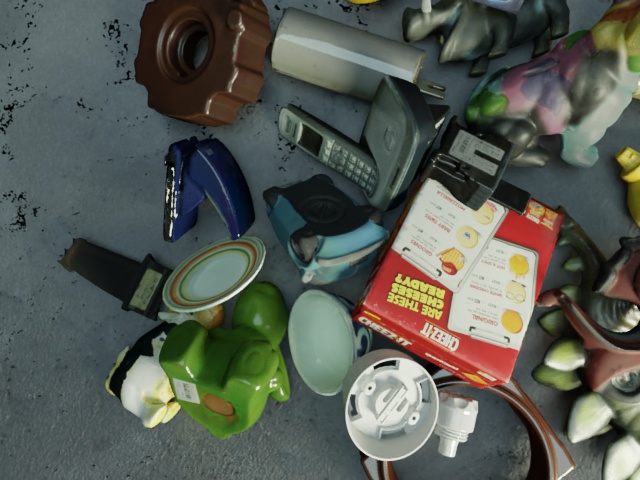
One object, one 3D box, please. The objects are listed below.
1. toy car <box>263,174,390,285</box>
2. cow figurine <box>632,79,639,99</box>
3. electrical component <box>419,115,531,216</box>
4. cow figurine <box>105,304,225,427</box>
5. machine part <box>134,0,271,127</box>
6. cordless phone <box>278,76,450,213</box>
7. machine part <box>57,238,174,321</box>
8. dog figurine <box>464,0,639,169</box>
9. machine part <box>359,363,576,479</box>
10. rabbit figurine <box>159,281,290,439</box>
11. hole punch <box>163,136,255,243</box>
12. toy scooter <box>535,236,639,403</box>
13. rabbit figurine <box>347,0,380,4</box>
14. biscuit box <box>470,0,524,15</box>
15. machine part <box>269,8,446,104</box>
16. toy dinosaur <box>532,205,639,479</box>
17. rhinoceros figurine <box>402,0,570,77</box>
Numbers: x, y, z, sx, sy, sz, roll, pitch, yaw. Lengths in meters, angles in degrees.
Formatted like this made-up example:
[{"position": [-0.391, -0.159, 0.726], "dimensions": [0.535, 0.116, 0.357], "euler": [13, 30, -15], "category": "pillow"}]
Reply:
[{"position": [-0.001, -0.002, 0.621], "dimensions": [0.109, 0.162, 0.102], "euler": [-21, 132, -27], "category": "toy car"}, {"position": [0.424, -0.168, 0.610], "dimensions": [0.195, 0.085, 0.127], "euler": [26, 86, 0], "category": "cow figurine"}, {"position": [0.174, -0.071, 0.574], "dimensions": [0.119, 0.047, 0.075], "euler": [31, 65, 8], "category": "electrical component"}, {"position": [-0.188, 0.135, 0.659], "dimensions": [0.098, 0.068, 0.167], "euler": [31, 91, 12], "category": "cow figurine"}, {"position": [-0.140, -0.218, 0.621], "dimensions": [0.180, 0.056, 0.179], "euler": [1, 92, 30], "category": "machine part"}, {"position": [0.038, -0.130, 0.610], "dimensions": [0.184, 0.146, 0.089], "euler": [31, 54, 11], "category": "cordless phone"}, {"position": [-0.255, 0.042, 0.672], "dimensions": [0.139, 0.039, 0.084], "euler": [22, 94, 2], "category": "machine part"}, {"position": [0.259, -0.177, 0.546], "dimensions": [0.192, 0.219, 0.108], "euler": [2, 62, 1], "category": "dog figurine"}, {"position": [0.163, 0.246, 0.614], "dimensions": [0.201, 0.087, 0.201], "euler": [-36, 79, 5], "category": "machine part"}, {"position": [-0.077, 0.129, 0.616], "dimensions": [0.121, 0.170, 0.158], "euler": [5, 129, 20], "category": "rabbit figurine"}, {"position": [-0.124, -0.059, 0.622], "dimensions": [0.092, 0.142, 0.115], "euler": [5, 105, 4], "category": "hole punch"}, {"position": [0.307, 0.062, 0.547], "dimensions": [0.135, 0.075, 0.183], "euler": [35, 99, 16], "category": "toy scooter"}, {"position": [0.086, -0.351, 0.614], "dimensions": [0.173, 0.122, 0.162], "euler": [30, 95, -17], "category": "rabbit figurine"}, {"position": [0.222, -0.344, 0.590], "dimensions": [0.059, 0.062, 0.202], "euler": [21, 67, 6], "category": "biscuit box"}, {"position": [0.032, -0.212, 0.634], "dimensions": [0.243, 0.079, 0.079], "euler": [19, 92, 4], "category": "machine part"}, {"position": [0.369, 0.176, 0.614], "dimensions": [0.199, 0.105, 0.471], "euler": [-29, 80, 11], "category": "toy dinosaur"}, {"position": [0.193, -0.256, 0.625], "dimensions": [0.190, 0.073, 0.112], "euler": [-10, 90, 2], "category": "rhinoceros figurine"}]
